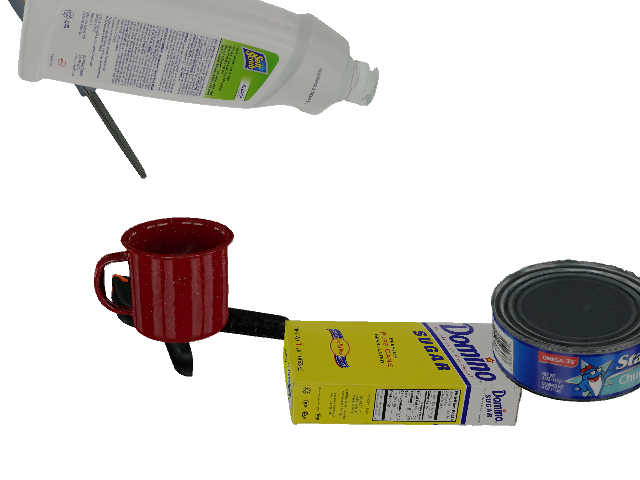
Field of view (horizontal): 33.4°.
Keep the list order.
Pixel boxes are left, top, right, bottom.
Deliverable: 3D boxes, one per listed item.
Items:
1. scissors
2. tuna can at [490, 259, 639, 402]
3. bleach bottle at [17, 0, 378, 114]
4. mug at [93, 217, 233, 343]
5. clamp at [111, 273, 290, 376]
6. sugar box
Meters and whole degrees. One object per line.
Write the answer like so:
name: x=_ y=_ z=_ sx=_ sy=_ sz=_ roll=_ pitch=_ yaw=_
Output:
scissors: x=-0.211 y=-0.151 z=0.941 sx=0.016 sy=0.201 sz=0.096 roll=-29 pitch=26 yaw=11
tuna can: x=0.131 y=0.045 z=0.549 sx=0.086 sy=0.034 sz=0.086 roll=-4 pitch=28 yaw=2
bleach bottle: x=-0.083 y=-0.136 z=0.769 sx=0.250 sy=0.068 sz=0.103 roll=13 pitch=-38 yaw=-12
mug: x=-0.130 y=0.035 z=0.894 sx=0.117 sy=0.081 sz=0.093 roll=-4 pitch=21 yaw=-12
clamp: x=-0.156 y=0.084 z=1.136 sx=0.210 sy=0.036 sz=0.164 roll=18 pitch=21 yaw=28
sugar box: x=0.061 y=0.103 z=0.841 sx=0.176 sy=0.048 sz=0.093 roll=-1 pitch=28 yaw=-5
